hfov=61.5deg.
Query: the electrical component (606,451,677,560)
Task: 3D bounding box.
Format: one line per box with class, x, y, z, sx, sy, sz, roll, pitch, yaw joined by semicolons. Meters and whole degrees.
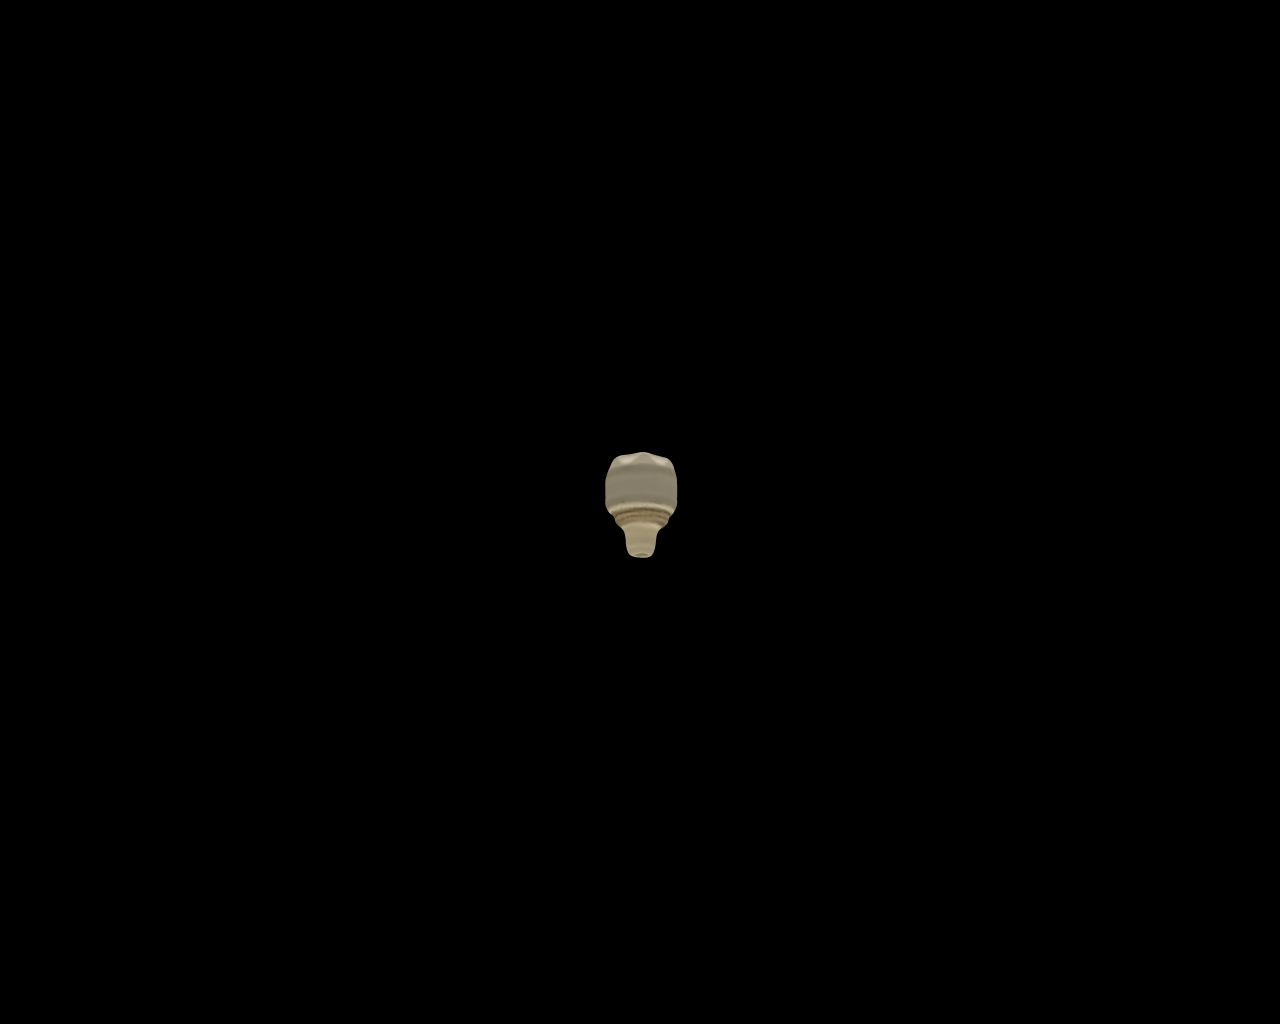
electrical component;0.001;-0.003;0.650;0.043;0.062;0.043;0;-16;0
